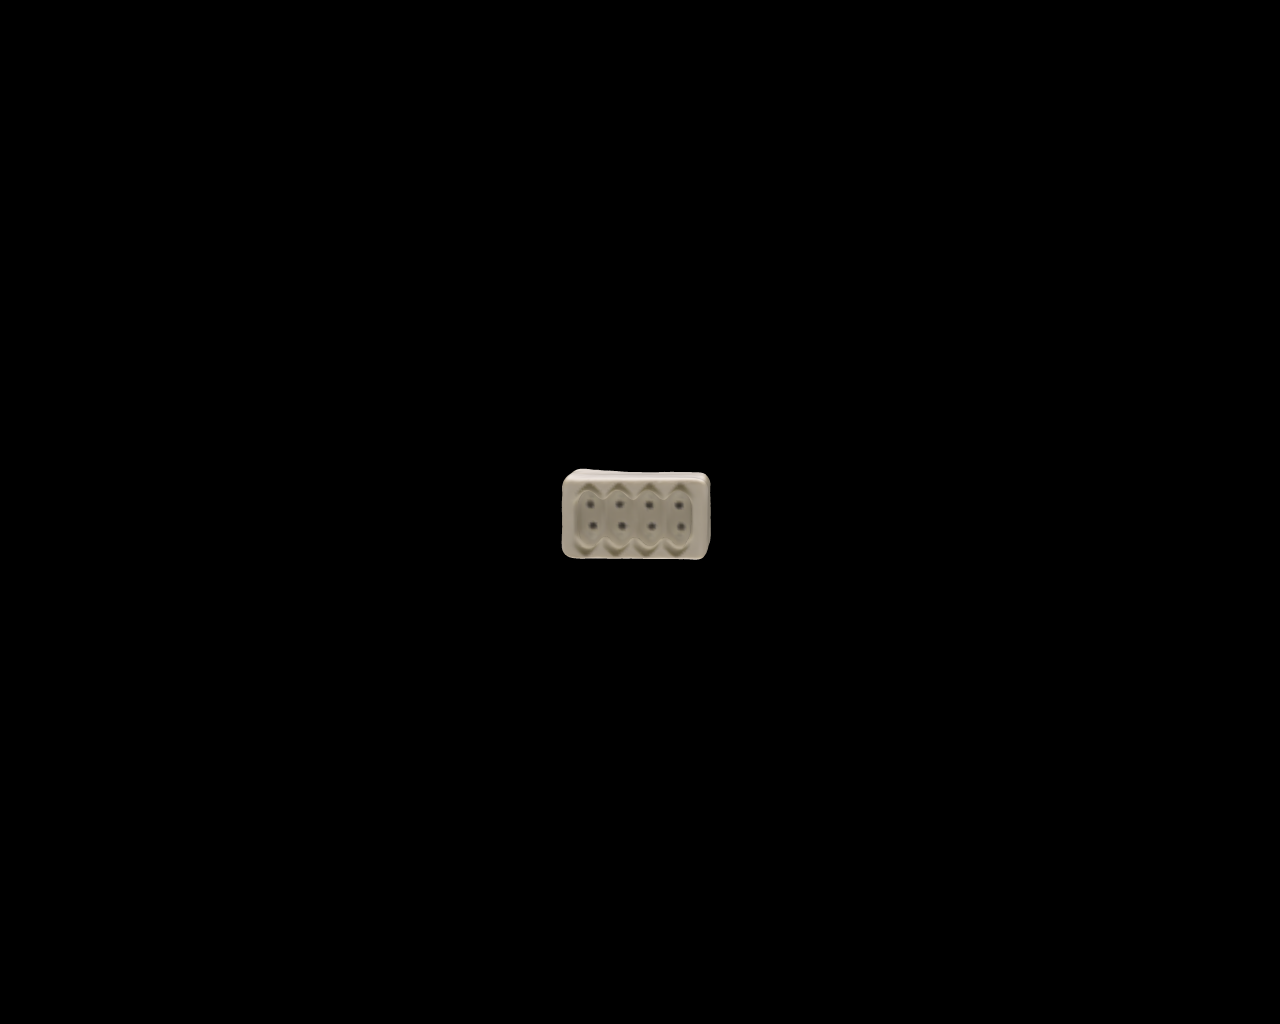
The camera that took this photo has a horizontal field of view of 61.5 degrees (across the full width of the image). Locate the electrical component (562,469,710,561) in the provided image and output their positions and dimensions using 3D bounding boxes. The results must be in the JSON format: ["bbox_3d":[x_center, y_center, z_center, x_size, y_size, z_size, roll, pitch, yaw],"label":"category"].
[{"bbox_3d":[0.001,-0.003,0.650,0.083,0.047,0.076,1,12,7],"label":"electrical component"}]
